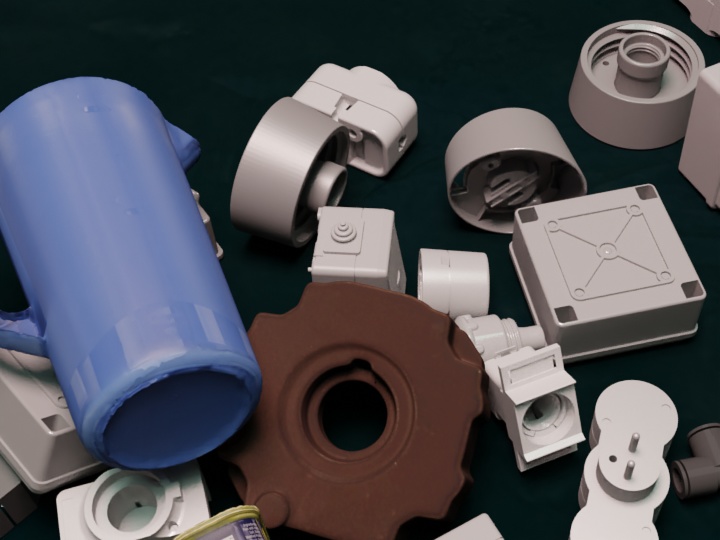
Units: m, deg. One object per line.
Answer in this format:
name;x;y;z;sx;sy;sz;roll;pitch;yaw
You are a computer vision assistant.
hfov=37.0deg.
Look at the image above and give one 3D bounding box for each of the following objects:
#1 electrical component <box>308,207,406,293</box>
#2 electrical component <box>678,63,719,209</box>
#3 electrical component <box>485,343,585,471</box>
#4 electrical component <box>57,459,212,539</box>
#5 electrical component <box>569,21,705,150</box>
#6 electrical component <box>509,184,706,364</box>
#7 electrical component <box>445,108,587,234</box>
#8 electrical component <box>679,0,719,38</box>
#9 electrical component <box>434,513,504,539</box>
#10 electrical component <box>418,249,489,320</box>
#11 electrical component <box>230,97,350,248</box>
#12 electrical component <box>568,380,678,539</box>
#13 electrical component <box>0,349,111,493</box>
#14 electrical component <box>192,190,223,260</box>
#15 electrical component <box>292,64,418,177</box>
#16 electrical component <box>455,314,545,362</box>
electrical component;0.000;0.000;0.756;0.061;0.096;0.061;3;50;6
electrical component;0.307;-0.113;0.812;0.109;0.108;0.056;-22;52;-12
electrical component;0.111;0.084;0.702;0.042;0.081;0.064;-19;26;-11
electrical component;-0.139;0.157;0.675;0.089;0.055;0.050;-14;54;-7
electrical component;0.229;-0.158;0.880;0.108;0.060;0.108;-2;53;2
electrical component;0.174;0.002;0.768;0.109;0.056;0.108;-11;54;-4
electrical component;0.113;-0.070;0.801;0.099;0.099;0.064;-8;47;-2
electrical component;0.368;-0.222;0.917;0.105;0.060;0.186;-25;56;-14
electrical component;0.058;0.201;0.634;0.083;0.047;0.075;-25;56;-14
electrical component;0.066;0.012;0.770;0.047;0.055;0.055;0;53;0
electrical component;-0.045;-0.068;0.807;0.060;0.108;0.108;23;58;12
electrical component;0.164;0.127;0.665;0.052;0.073;0.138;12;55;13
electrical component;-0.192;0.079;0.708;0.109;0.056;0.109;40;34;28
electrical component;-0.166;-0.031;0.821;0.100;0.048;0.099;-31;57;-18
electrical component;-0.003;-0.125;0.876;0.095;0.053;0.059;25;59;21
electrical component;0.096;0.052;0.743;0.062;0.048;0.048;-9;53;-7
